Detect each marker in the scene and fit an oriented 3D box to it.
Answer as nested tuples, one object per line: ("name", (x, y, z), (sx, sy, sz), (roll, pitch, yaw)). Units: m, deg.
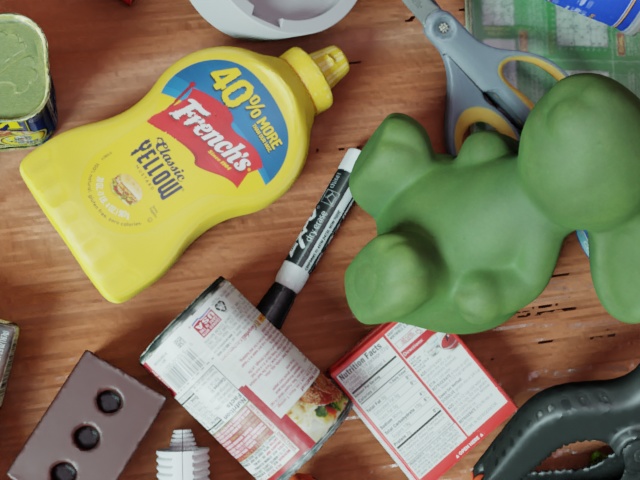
("marker", (-0.004, 0.001, 0.627), (0.020, 0.020, 0.121), (31, 79, -4))

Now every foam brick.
("foam brick", (-0.125, 0.106, 0.579), (0.053, 0.051, 0.078), (31, 79, -3))

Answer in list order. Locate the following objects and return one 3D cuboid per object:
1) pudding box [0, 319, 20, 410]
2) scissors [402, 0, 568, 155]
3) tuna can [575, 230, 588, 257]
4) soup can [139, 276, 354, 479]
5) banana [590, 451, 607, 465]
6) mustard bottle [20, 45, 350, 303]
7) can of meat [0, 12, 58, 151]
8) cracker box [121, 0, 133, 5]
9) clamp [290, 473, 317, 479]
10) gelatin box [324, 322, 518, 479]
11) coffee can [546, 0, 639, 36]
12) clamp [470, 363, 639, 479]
("pudding box", (-0.219, 0.089, 0.573), (0.090, 0.039, 0.113), (15, 81, -7))
("scissors", (0.067, -0.104, 0.627), (0.201, 0.016, 0.096), (31, 93, -12))
("tuna can", (0.200, -0.016, 0.653), (0.086, 0.034, 0.086), (1, 82, -8))
("soup can", (-0.041, 0.078, 0.587), (0.102, 0.068, 0.068), (45, 79, 0))
("banana", (0.259, 0.101, 0.645), (0.197, 0.037, 0.069), (-35, 90, -11))
("mustard bottle", (-0.064, -0.054, 0.606), (0.191, 0.058, 0.096), (-34, 88, -12))
("can of meat", (-0.194, -0.080, 0.576), (0.102, 0.084, 0.057), (-5, 83, -10))
("cracker box", (-0.171, -0.258, 0.609), (0.213, 0.072, 0.164), (25, 79, -4))
("clamp", (0.012, 0.217, 0.593), (0.120, 0.039, 0.171), (1, 89, -15))
("gelatin box", (0.058, 0.087, 0.620), (0.073, 0.030, 0.089), (-40, 90, -10))
("coffee can", (0.139, -0.192, 0.621), (0.140, 0.103, 0.103), (22, 80, 3))
("clamp", (0.174, 0.097, 0.582), (0.210, 0.036, 0.164), (-20, 117, 17))
